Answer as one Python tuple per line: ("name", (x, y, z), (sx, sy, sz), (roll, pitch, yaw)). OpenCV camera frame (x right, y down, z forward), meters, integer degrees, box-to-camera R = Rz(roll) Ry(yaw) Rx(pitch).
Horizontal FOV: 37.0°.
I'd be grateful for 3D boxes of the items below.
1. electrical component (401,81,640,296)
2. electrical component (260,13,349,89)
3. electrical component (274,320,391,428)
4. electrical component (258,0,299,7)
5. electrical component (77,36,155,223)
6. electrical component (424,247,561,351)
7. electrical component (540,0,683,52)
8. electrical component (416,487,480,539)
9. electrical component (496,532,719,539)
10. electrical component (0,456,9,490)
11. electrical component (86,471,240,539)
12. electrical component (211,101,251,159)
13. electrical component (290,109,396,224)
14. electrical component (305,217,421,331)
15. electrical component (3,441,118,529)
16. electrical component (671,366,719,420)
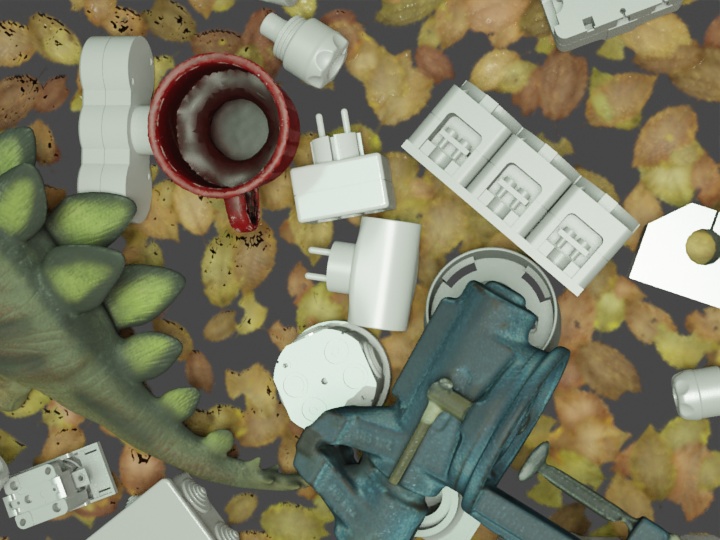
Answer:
("electrical component", (0.110, -0.055, 0.728), (0.150, 0.089, 0.061), (41, 97, 8))
("electrical component", (-0.043, -0.163, 0.779), (0.062, 0.043, 0.043), (33, 96, 10))
("electrical component", (-0.020, 0.077, 0.773), (0.080, 0.051, 0.080), (0, 90, 11))
("electrical component", (-0.069, -0.221, 0.778), (0.047, 0.055, 0.055), (12, 93, 14))
("electrical component", (-0.164, -0.103, 0.797), (0.074, 0.052, 0.138), (2, 92, 10))
("electrical component", (0.093, 0.035, 0.758), (0.099, 0.064, 0.099), (-2, 77, 7))
("electrical component", (0.171, -0.189, 0.733), (0.089, 0.056, 0.050), (-19, 87, 10))
("electrical component", (0.045, 0.154, 0.759), (0.089, 0.056, 0.050), (32, 96, 9))
("electrical component", (0.186, 0.239, 0.732), (0.186, 0.060, 0.105), (-1, 90, 10))
("electrical component", (-0.328, 0.137, 0.775), (0.138, 0.052, 0.073), (37, 97, 7))
("electrical component", (-0.143, 0.209, 0.798), (0.100, 0.048, 0.099), (-39, 84, 8))
("electrical component", (-0.086, -0.098, 0.788), (0.081, 0.042, 0.063), (-39, 87, 9))
("electrical component", (-0.014, -0.076, 0.772), (0.066, 0.047, 0.076), (-10, 90, 9))
("electrical component", (0.000, 0.000, 0.772), (0.079, 0.044, 0.077), (8, 92, 10))
("electrical component", (-0.230, 0.164, 0.806), (0.081, 0.064, 0.042), (-22, 88, 10))
("electrical component", (0.246, 0.082, 0.733), (0.061, 0.035, 0.035), (-11, 89, 8))
